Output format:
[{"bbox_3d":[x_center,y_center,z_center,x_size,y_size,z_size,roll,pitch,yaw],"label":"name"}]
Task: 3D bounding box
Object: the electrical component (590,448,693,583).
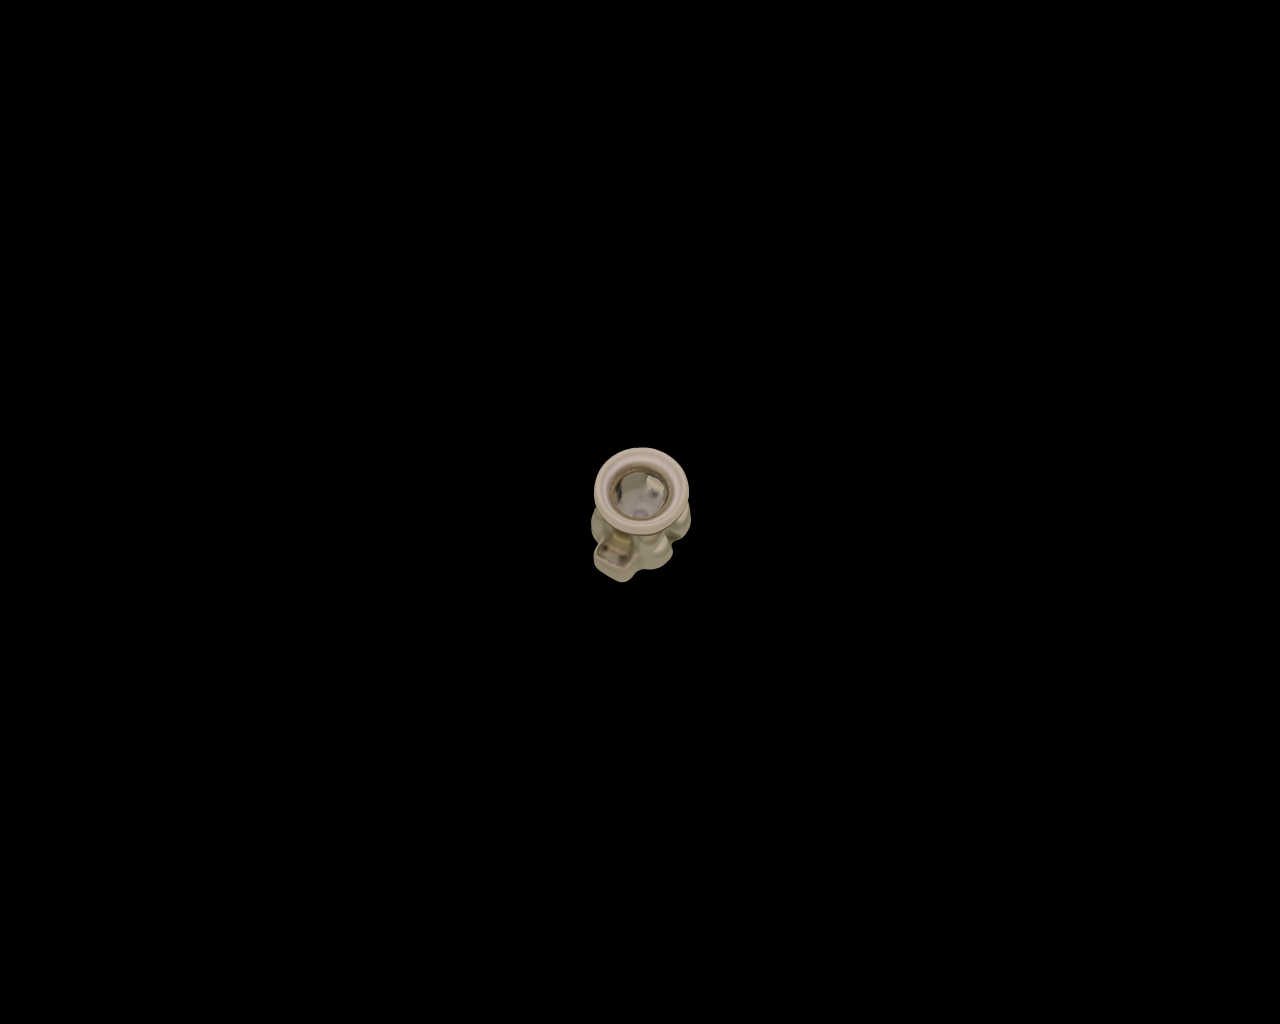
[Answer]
[{"bbox_3d":[0.001,-0.003,0.650,0.058,0.078,0.056,29,-24,14],"label":"electrical component"}]
